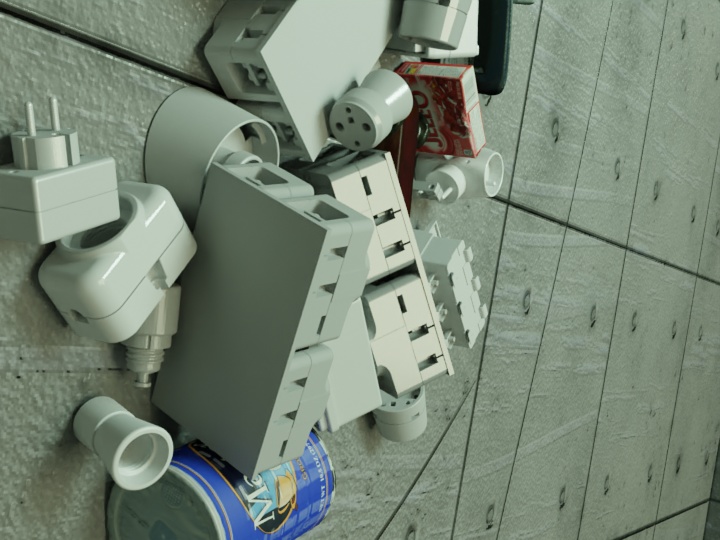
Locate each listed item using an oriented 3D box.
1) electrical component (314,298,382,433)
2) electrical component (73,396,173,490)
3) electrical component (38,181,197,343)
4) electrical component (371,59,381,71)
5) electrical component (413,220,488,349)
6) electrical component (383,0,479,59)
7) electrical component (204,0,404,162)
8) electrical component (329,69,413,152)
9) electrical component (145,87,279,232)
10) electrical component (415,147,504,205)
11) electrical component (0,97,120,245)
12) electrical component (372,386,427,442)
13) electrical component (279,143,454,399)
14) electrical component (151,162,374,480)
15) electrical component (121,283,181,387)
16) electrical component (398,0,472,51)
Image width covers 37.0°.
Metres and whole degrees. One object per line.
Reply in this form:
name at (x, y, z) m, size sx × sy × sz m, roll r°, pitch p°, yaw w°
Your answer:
electrical component at (-0.038, 0.052, 0.835) m, size 0.056 × 0.109 × 0.108 m, roll -24°, pitch 124°, yaw -20°
electrical component at (-0.157, 0.109, 0.699) m, size 0.044 × 0.065 × 0.044 m, roll -20°, pitch 121°, yaw -37°
electrical component at (-0.155, -0.010, 0.683) m, size 0.095 × 0.054 × 0.059 m, roll -58°, pitch 143°, yaw -33°
electrical component at (-0.008, -0.153, 0.901) m, size 0.055 × 0.048 × 0.066 m, roll -63°, pitch 146°, yaw -40°
electrical component at (0.083, 0.022, 1.086) m, size 0.078 × 0.063 × 0.121 m, roll -57°, pitch 142°, yaw -36°
electrical component at (0.054, -0.222, 0.953) m, size 0.061 × 0.096 × 0.061 m, roll -9°, pitch 108°, yaw -29°
electrical component at (-0.038, -0.188, 0.825) m, size 0.186 × 0.060 × 0.105 m, roll -61°, pitch 144°, yaw -30°
electrical component at (0.008, -0.120, 0.814) m, size 0.055 × 0.045 × 0.045 m, roll -48°, pitch 137°, yaw -43°
electrical component at (-0.105, -0.073, 0.764) m, size 0.099 × 0.064 × 0.099 m, roll -45°, pitch 147°, yaw -39°
electrical component at (0.089, -0.089, 1.050) m, size 0.079 × 0.077 × 0.043 m, roll -45°, pitch 135°, yaw -45°
electrical component at (-0.183, -0.061, 0.628) m, size 0.066 × 0.047 × 0.076 m, roll -28°, pitch 121°, yaw -55°
electrical component at (0.038, 0.135, 1.051) m, size 0.055 × 0.055 × 0.047 m, roll -52°, pitch 143°, yaw -40°
electrical component at (0.000, 0.000, 0.856) m, size 0.060 × 0.105 × 0.186 m, roll -24°, pitch 109°, yaw -20°
electrical component at (-0.067, 0.032, 0.736) m, size 0.060 × 0.105 × 0.186 m, roll -11°, pitch 125°, yaw -52°
electrical component at (-0.144, 0.040, 0.728) m, size 0.040 × 0.040 × 0.078 m, roll -3°, pitch 100°, yaw -59°
electrical component at (0.060, -0.206, 0.870) m, size 0.055 × 0.055 × 0.047 m, roll 5°, pitch 99°, yaw -60°
